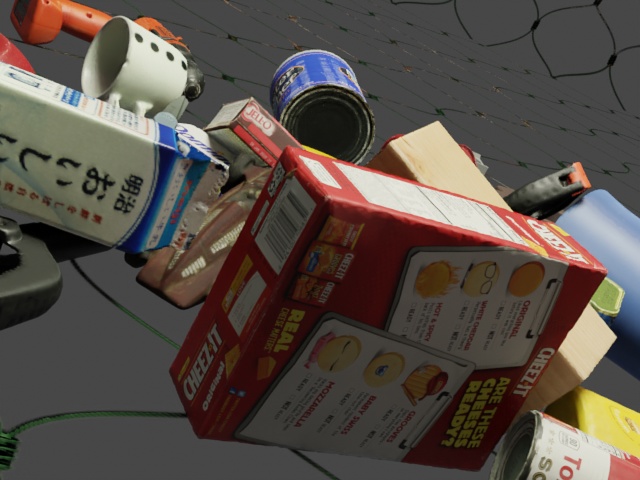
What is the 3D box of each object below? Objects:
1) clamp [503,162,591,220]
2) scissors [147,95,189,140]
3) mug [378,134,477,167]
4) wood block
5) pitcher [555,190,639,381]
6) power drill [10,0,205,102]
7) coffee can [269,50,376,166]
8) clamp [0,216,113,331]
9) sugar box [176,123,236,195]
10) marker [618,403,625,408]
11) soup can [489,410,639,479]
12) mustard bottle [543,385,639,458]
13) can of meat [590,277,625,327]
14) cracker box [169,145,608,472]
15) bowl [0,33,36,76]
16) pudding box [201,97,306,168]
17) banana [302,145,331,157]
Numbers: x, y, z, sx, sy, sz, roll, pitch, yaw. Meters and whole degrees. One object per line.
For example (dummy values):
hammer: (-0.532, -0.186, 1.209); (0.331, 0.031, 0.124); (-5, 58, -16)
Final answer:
clamp: (0.178, -0.021, 1.031); (0.120, 0.172, 0.039); (-15, 71, -47)
scissors: (-0.113, -0.082, 0.863); (0.096, 0.016, 0.201); (34, 19, 7)
mug: (0.102, -0.064, 1.142); (0.081, 0.093, 0.117); (12, -7, -25)
wood block: (0.105, 0.027, 0.771); (0.206, 0.090, 0.090); (51, 33, 7)
pitcher: (0.324, 0.069, 1.007); (0.243, 0.149, 0.145); (41, -16, 27)
power drill: (-0.223, -0.211, 1.130); (0.187, 0.057, 0.185); (17, 18, -34)
coffee can: (0.000, -0.140, 1.162); (0.102, 0.103, 0.140); (21, 20, -15)
clamp: (-0.191, 0.005, 0.644); (0.164, 0.036, 0.210); (17, 18, -23)
sugar box: (-0.139, -0.064, 0.874); (0.093, 0.048, 0.175); (37, 23, 27)
marker: (0.278, 0.170, 0.849); (0.121, 0.020, 0.020); (38, 22, 30)
soup can: (0.164, 0.156, 0.664); (0.102, 0.068, 0.068); (25, 19, -3)
mustard bottle: (0.254, 0.171, 0.758); (0.191, 0.058, 0.096); (24, 21, -9)
can of meat: (0.216, 0.075, 0.917); (0.057, 0.084, 0.102); (30, 20, 11)
cracker box: (0.041, 0.048, 0.638); (0.213, 0.164, 0.072); (13, 26, -33)
bowl: (-0.271, -0.119, 0.768); (0.162, 0.055, 0.162); (9, 29, -5)
pudding box: (-0.052, -0.081, 0.946); (0.090, 0.039, 0.114); (45, -12, -16)
banana: (-0.033, -0.077, 1.049); (0.197, 0.037, 0.070); (17, 11, -19)
